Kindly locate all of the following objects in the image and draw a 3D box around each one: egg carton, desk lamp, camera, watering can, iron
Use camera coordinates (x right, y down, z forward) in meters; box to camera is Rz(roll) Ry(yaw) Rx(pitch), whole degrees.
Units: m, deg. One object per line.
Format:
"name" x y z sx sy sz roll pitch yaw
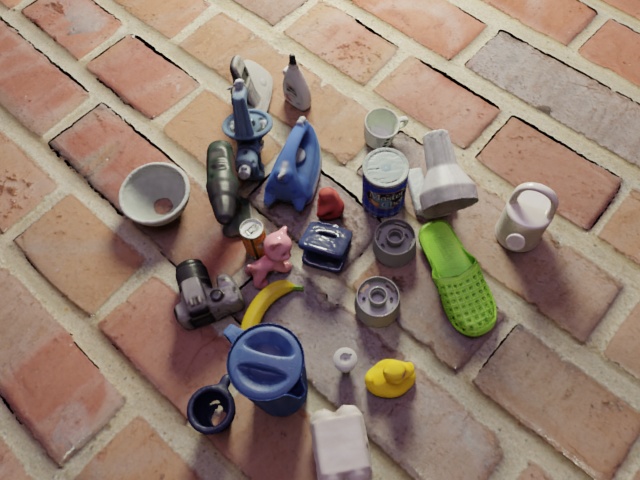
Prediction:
"egg carton" 0.040 0.392 1.083 0.107 0.069 0.150 -10 63 -2
"desk lamp" 0.257 -0.127 1.249 0.118 0.214 0.203 -10 63 -1
"camera" -0.250 0.102 1.225 0.143 0.101 0.136 -20 64 -7
"watering can" 0.441 -0.051 1.213 0.101 0.194 0.173 5 64 6
"iron" -0.058 -0.203 1.344 0.118 0.141 0.258 10 65 8

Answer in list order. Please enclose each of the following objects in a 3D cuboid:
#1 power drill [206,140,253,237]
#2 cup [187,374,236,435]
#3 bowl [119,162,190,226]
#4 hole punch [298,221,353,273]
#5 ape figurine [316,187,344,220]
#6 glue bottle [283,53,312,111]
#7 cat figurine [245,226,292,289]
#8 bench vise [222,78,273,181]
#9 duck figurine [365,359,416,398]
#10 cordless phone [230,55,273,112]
"power drill" -0.200 -0.094 1.260 0.075 0.208 0.229 -12 63 -2
"cup" -0.198 0.324 1.115 0.091 0.095 0.118 18 66 12
"bowl" -0.379 -0.096 1.345 0.167 0.075 0.167 -1 63 3
"hole punch" 0.012 0.005 1.265 0.108 0.091 0.101 15 65 10
"ape figurine" 0.018 -0.090 1.312 0.076 0.092 0.078 29 69 16
"glue bottle" -0.063 -0.400 1.425 0.078 0.173 0.037 34 70 18
"cat figurine" -0.108 0.033 1.242 0.128 0.118 0.067 -37 67 -14
"bench vise" -0.162 -0.252 1.330 0.121 0.220 0.207 -17 64 -5
"duck figurine" 0.140 0.267 1.131 0.104 0.086 0.077 -12 63 -3
"cordless phone" -0.178 -0.409 1.429 0.094 0.185 0.147 4 64 5
